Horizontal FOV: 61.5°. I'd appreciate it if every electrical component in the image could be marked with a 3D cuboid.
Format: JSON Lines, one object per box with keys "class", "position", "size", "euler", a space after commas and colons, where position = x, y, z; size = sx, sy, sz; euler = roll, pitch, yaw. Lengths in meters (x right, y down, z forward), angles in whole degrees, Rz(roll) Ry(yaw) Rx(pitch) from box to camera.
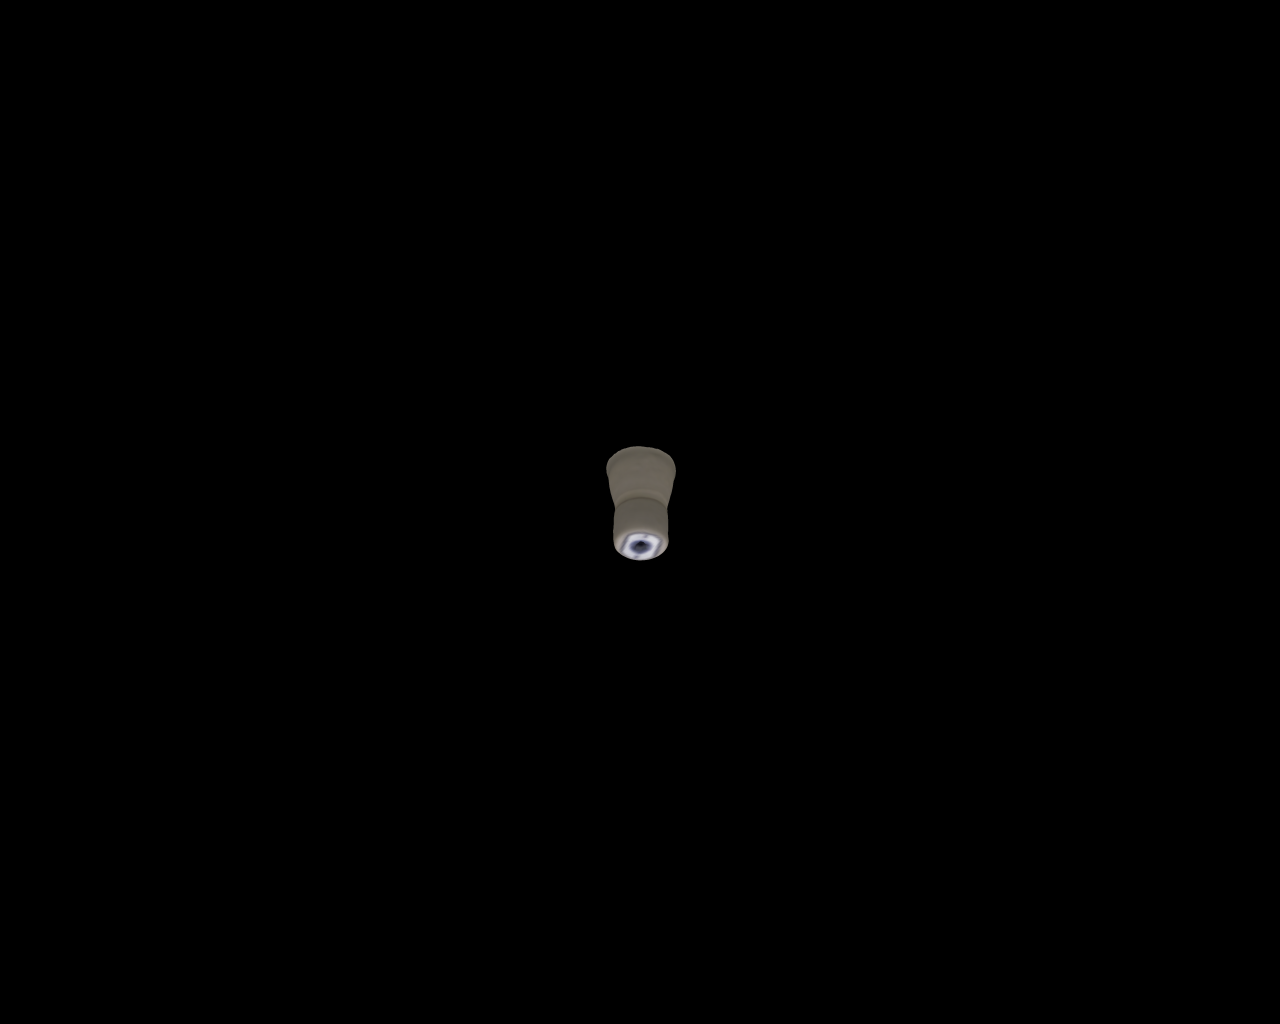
{"class": "electrical component", "position": [0.001, -0.003, 0.650], "size": [0.044, 0.065, 0.044], "euler": [0, -39, 0]}
